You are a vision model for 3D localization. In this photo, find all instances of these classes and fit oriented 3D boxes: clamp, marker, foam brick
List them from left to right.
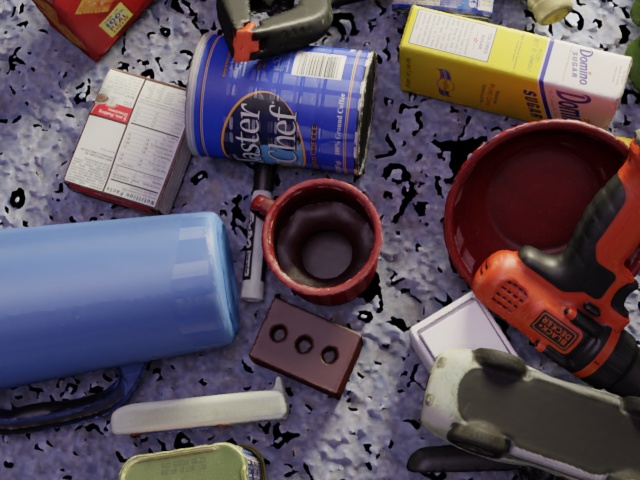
[{"bbox_3d":[-0.051,-0.009,0.892,0.020,0.020,0.121,4,76,6],"label":"marker"},{"bbox_3d":[-0.035,-0.207,0.883,0.165,0.036,0.209,21,40,16],"label":"clamp"},{"bbox_3d":[-0.010,0.087,0.848,0.078,0.051,0.053,22,79,11],"label":"foam brick"},{"bbox_3d":[0.162,0.183,0.810,0.171,0.039,0.120,-23,102,-6],"label":"clamp"}]

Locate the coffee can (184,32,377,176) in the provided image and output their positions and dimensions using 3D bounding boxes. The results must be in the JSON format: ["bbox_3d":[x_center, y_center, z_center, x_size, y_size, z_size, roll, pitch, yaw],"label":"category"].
[{"bbox_3d":[-0.029,-0.111,0.873,0.140,0.103,0.103,7,77,7],"label":"coffee can"}]

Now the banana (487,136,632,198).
[{"bbox_3d":[0.214,-0.053,0.868,0.198,0.037,0.069,6,77,7],"label":"banana"}]

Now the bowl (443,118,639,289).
[{"bbox_3d":[0.177,-0.022,0.833,0.162,0.055,0.162,2,111,5],"label":"bowl"}]

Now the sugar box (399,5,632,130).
[{"bbox_3d":[0.154,-0.134,0.866,0.176,0.093,0.048,18,79,10],"label":"sugar box"}]

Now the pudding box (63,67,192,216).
[{"bbox_3d":[-0.156,-0.083,0.912,0.090,0.039,0.113,17,81,10],"label":"pudding box"}]

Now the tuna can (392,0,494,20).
[{"bbox_3d":[0.103,-0.204,0.890,0.086,0.086,0.034,6,100,7],"label":"tuna can"}]

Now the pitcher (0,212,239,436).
[{"bbox_3d":[-0.189,0.056,0.844,0.243,0.149,0.145,-8,60,0],"label":"pitcher"}]

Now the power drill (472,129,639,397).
[{"bbox_3d":[0.234,0.024,0.784,0.184,0.057,0.188,35,111,-8],"label":"power drill"}]

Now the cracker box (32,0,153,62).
[{"bbox_3d":[-0.180,-0.262,0.868,0.072,0.213,0.164,39,82,13],"label":"cracker box"}]

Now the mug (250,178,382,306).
[{"bbox_3d":[-0.006,0.001,0.853,0.117,0.081,0.093,29,80,12],"label":"mug"}]

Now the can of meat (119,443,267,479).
[{"bbox_3d":[-0.096,0.188,0.814,0.102,0.084,0.057,-10,75,3],"label":"can of meat"}]
